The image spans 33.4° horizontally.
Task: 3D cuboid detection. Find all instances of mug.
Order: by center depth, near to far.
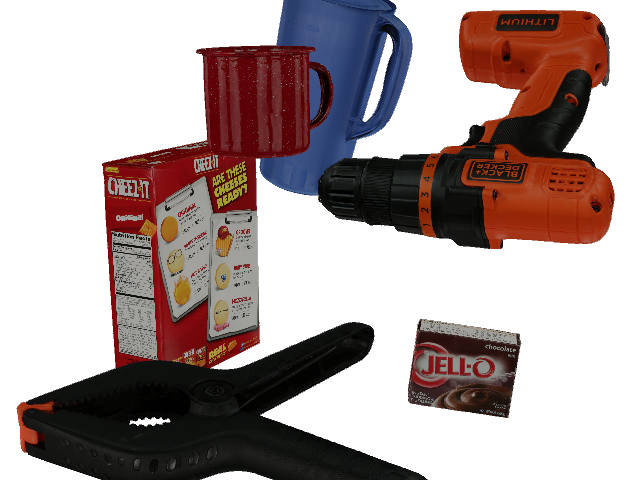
[{"bbox_3d":[-0.040,-0.111,0.843,0.117,0.081,0.093,-11,16,-36],"label":"mug"}]

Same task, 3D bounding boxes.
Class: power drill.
[{"bbox_3d":[0.106,-0.074,0.697,0.185,0.187,0.057,7,-40,21],"label":"power drill"}]

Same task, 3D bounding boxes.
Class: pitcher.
[{"bbox_3d":[0.009,-0.178,1.270,0.145,0.243,0.149,7,23,-13],"label":"pitcher"}]

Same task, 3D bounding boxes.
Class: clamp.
[{"bbox_3d":[-0.052,0.090,0.575,0.210,0.036,0.164,1,24,-2],"label":"clamp"}]

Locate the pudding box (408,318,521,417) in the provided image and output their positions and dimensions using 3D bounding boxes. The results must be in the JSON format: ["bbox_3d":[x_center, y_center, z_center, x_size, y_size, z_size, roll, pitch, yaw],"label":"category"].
[{"bbox_3d":[0.156,0.139,1.164,0.113,0.090,0.039,7,22,5],"label":"pudding box"}]

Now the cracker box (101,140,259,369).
[{"bbox_3d":[-0.132,0.018,1.040,0.072,0.214,0.163,6,15,30],"label":"cracker box"}]
